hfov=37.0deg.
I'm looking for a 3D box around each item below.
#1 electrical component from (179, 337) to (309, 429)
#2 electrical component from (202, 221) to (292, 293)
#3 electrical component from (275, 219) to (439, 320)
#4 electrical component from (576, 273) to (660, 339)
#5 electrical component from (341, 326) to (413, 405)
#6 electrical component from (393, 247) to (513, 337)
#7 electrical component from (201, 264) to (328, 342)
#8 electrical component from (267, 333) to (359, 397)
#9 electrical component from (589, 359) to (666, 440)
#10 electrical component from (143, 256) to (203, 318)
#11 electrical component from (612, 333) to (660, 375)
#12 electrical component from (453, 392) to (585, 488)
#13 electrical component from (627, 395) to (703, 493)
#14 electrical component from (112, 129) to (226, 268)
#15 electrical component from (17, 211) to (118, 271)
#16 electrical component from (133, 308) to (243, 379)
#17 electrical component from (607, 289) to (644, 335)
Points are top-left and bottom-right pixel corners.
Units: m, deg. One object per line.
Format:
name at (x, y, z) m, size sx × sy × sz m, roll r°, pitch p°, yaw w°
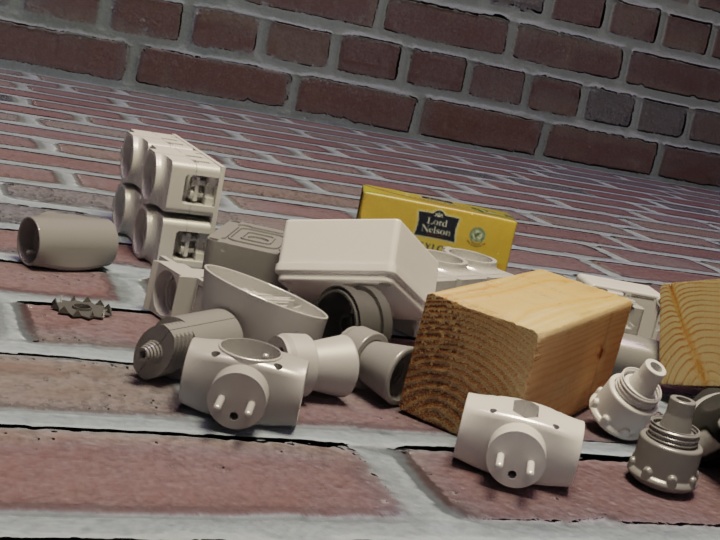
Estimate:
electrical component at (-0.075, 0.075, 0.678) m, size 0.077 × 0.044 × 0.079 m, roll 12°, pitch 13°, yaw -1°
electrical component at (-0.097, -0.002, 0.977) m, size 0.078 × 0.057 × 0.113 m, roll 12°, pitch 12°, yaw 3°
electrical component at (0.000, 0.000, 0.921) m, size 0.109 × 0.056 × 0.109 m, roll 1°, pitch -20°, yaw 24°
electrical component at (0.252, 0.042, 1.098) m, size 0.096 × 0.061 × 0.061 m, roll 10°, pitch 12°, yaw -8°
electrical component at (0.012, 0.069, 0.789) m, size 0.055 × 0.045 × 0.045 m, roll 21°, pitch 15°, yaw 36°
electrical component at (0.071, 0.016, 1.043) m, size 0.089 × 0.061 × 0.150 m, roll 22°, pitch 16°, yaw 38°
electrical component at (-0.074, 0.034, 0.816) m, size 0.099 × 0.064 × 0.099 m, roll 11°, pitch 12°, yaw -2°
electrical component at (-0.035, 0.067, 0.753) m, size 0.055 × 0.045 × 0.045 m, roll 4°, pitch 14°, yaw -32°
electrical component at (0.205, 0.093, 0.806) m, size 0.048 × 0.062 × 0.048 m, roll 18°, pitch 36°, yaw -14°
electrical component at (-0.136, 0.020, 0.878) m, size 0.064 × 0.042 × 0.081 m, roll 6°, pitch 14°, yaw -41°
electrical component at (0.227, 0.076, 0.964) m, size 0.081 × 0.043 × 0.043 m, roll 13°, pitch 12°, yaw 4°
electrical component at (0.099, 0.112, 0.678) m, size 0.077 × 0.043 × 0.079 m, roll 13°, pitch 12°, yaw 8°
electrical component at (0.210, 0.116, 0.724) m, size 0.048 × 0.062 × 0.048 m, roll 11°, pitch 12°, yaw -3°
electrical component at (-0.201, -0.075, 1.094) m, size 0.060 × 0.105 × 0.186 m, roll 6°, pitch 14°, yaw -26°
electrical component at (-0.272, -0.030, 0.970) m, size 0.077 × 0.043 × 0.079 m, roll 0°, pitch 17°, yaw -43°
electrical component at (-0.122, 0.052, 0.740) m, size 0.043 × 0.043 × 0.081 m, roll 19°, pitch 14°, yaw 29°
electrical component at (0.202, 0.048, 1.022) m, size 0.121 × 0.063 × 0.078 m, roll 11°, pitch 12°, yaw -6°
